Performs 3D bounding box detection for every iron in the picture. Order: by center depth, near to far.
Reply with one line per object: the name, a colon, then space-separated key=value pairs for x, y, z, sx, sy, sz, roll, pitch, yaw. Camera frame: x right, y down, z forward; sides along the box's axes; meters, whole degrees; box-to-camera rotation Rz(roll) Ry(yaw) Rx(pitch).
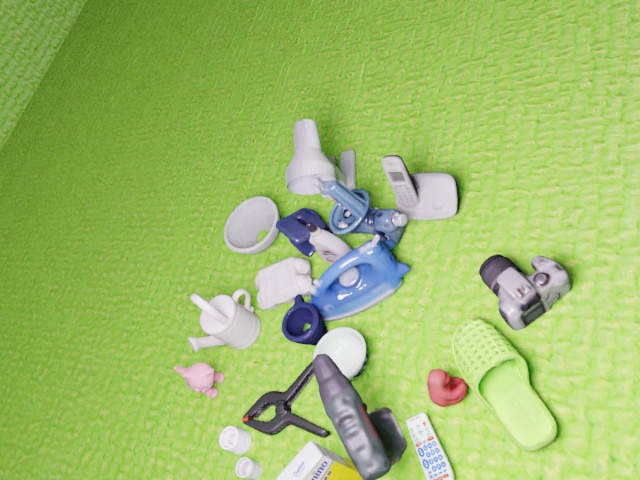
iron: x=0.059 y=0.085 z=1.257 sx=0.258 sy=0.142 sz=0.118 roll=-35 pitch=50 yaw=8

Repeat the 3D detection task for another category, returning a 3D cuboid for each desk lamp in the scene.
desk lamp: x=-0.001 y=-0.184 z=1.414 sx=0.117 sy=0.214 sz=0.203 roll=-15 pitch=55 yaw=23

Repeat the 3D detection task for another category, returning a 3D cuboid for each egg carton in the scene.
egg carton: x=-0.087 y=0.105 z=1.381 sx=0.150 sy=0.070 sz=0.107 roll=-24 pitch=52 yaw=17

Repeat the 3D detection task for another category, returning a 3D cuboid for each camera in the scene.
camera: x=0.379 y=0.076 z=1.096 sx=0.143 sy=0.101 sz=0.136 roll=-40 pitch=49 yaw=4

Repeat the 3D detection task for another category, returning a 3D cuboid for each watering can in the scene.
watering can: x=-0.234 y=0.186 z=1.337 sx=0.100 sy=0.195 sz=0.173 roll=6 pitch=65 yaw=34

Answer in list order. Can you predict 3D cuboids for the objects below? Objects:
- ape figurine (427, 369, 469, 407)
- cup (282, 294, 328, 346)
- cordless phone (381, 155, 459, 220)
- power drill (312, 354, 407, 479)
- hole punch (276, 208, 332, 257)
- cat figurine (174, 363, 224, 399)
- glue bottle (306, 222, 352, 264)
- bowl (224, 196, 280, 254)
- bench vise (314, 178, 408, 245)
ape figurine: x=0.229 y=0.269 z=1.072 sx=0.076 sy=0.092 sz=0.077 roll=-42 pitch=49 yaw=2
cup: x=-0.027 y=0.186 z=1.277 sx=0.091 sy=0.095 sz=0.117 roll=-23 pitch=52 yaw=18
cordless phone: x=0.220 y=-0.123 z=1.261 sx=0.147 sy=0.186 sz=0.094 roll=-3 pitch=61 yaw=30
power drill: x=0.075 y=0.332 z=1.048 sx=0.075 sy=0.209 sz=0.229 roll=-35 pitch=50 yaw=8
hole punch: x=-0.041 y=-0.031 z=1.424 sx=0.101 sy=0.091 sz=0.108 roll=-48 pitch=49 yaw=-4
cat figurine: x=-0.287 y=0.318 z=1.337 sx=0.127 sy=0.118 sz=0.067 roll=9 pitch=67 yaw=35
glue bottle: x=0.012 y=0.005 z=1.315 sx=0.077 sy=0.174 sz=0.037 roll=-1 pitch=61 yaw=31
bowl: x=-0.166 y=-0.027 z=1.508 sx=0.167 sy=0.075 sz=0.167 roll=-15 pitch=55 yaw=23
bench vise: x=0.091 y=-0.079 z=1.289 sx=0.206 sy=0.220 sz=0.121 roll=-9 pitch=58 yaw=27
